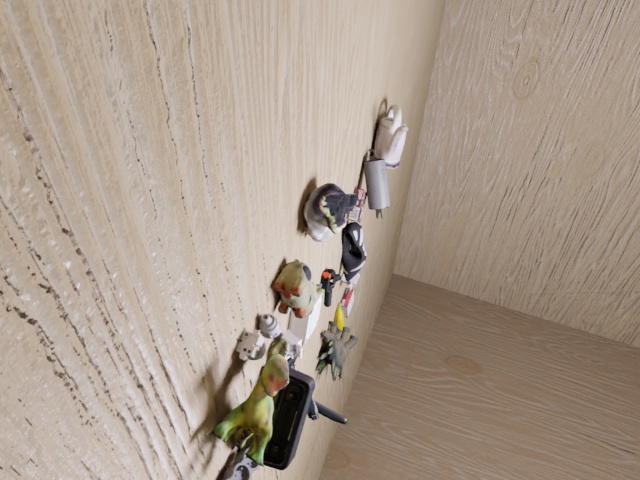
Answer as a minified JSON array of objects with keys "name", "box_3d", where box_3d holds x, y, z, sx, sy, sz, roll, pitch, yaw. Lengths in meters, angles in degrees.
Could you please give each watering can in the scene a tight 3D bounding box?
[{"name":"watering can","box_3d":[0.250,-0.349,1.801,0.354,0.104,0.220,-88,-175,-65]}]

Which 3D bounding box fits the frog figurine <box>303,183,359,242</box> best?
[{"name":"frog figurine","box_3d":[0.004,-0.063,1.255,0.158,0.122,0.139,-23,-130,59]}]

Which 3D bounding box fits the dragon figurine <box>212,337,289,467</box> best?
[{"name":"dragon figurine","box_3d":[-0.118,0.325,1.077,0.247,0.122,0.404,-62,-179,-22]}]
